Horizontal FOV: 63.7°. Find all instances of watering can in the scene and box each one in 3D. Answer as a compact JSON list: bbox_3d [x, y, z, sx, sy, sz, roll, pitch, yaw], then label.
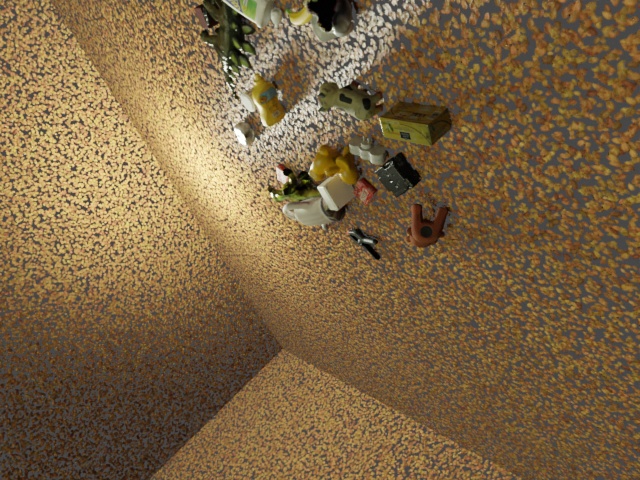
[{"bbox_3d":[0.006,-0.104,2.074,0.223,0.105,0.345,-10,163,33],"label":"watering can"}]

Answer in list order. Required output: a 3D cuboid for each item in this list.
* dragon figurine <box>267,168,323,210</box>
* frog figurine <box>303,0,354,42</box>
[{"bbox_3d":[-0.065,-0.180,2.169,0.412,0.124,0.238,16,160,29],"label":"dragon figurine"},{"bbox_3d":[0.032,-0.602,1.401,0.138,0.122,0.159,34,-171,12],"label":"frog figurine"}]
